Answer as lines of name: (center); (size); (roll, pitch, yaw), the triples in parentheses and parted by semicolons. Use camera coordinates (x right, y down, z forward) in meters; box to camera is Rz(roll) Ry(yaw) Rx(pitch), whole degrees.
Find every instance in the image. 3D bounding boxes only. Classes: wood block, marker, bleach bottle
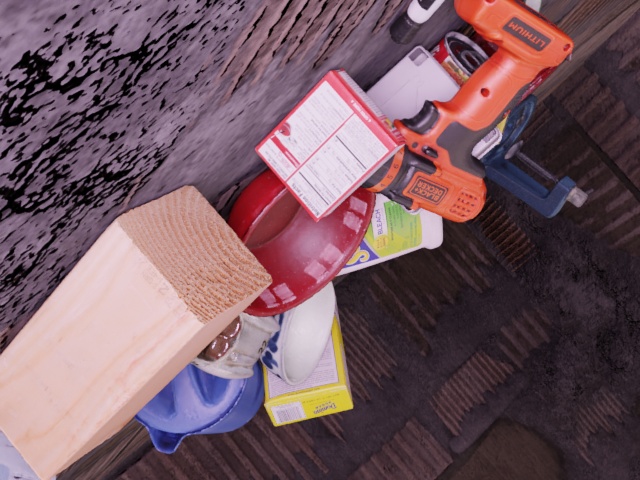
wood block: (-0.141, 0.067, 0.743); (0.206, 0.090, 0.090); (-44, 174, 33)
marker: (0.084, -0.177, 0.742); (0.020, 0.020, 0.121); (-37, 174, -42)
bleach bottle: (-0.007, 0.001, 1.022); (0.250, 0.068, 0.102); (-22, 129, -15)

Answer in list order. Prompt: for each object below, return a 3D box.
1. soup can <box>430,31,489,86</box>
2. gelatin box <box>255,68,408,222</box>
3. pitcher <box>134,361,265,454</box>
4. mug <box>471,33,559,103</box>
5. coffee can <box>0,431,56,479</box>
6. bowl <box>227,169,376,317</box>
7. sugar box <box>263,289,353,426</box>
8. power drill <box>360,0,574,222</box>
soup can: (0.112, -0.139, 1.014); (0.102, 0.068, 0.068); (-44, 174, 34)
gelatin box: (0.007, -0.069, 0.783); (0.089, 0.073, 0.030); (-43, 175, 24)
pitcher: (-0.124, 0.138, 1.147); (0.149, 0.145, 0.243); (-35, 167, -3)
mug: (0.191, -0.185, 1.135); (0.093, 0.081, 0.117); (-43, 175, 17)
coffee can: (-0.292, 0.221, 0.866); (0.141, 0.103, 0.102); (-44, 174, 34)
bowl: (-0.028, -0.013, 0.917); (0.161, 0.055, 0.162); (-32, 145, -26)
sugar box: (-0.020, 0.124, 1.215); (0.093, 0.048, 0.176); (-13, -142, 5)
power drill: (0.093, -0.113, 0.837); (0.184, 0.057, 0.188); (20, 116, -33)
